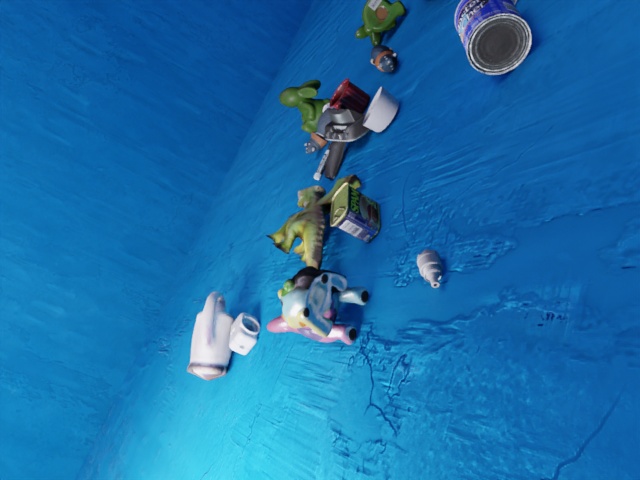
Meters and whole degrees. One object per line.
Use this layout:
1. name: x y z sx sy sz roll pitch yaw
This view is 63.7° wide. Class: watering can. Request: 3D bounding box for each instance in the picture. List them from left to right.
1. watering can: -0.281 0.264 1.395 0.342 0.104 0.228 98 177 -71

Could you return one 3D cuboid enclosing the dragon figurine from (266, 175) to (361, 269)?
1. dragon figurine: 0.004 -0.059 1.180 0.243 0.121 0.413 -53 21 -3
